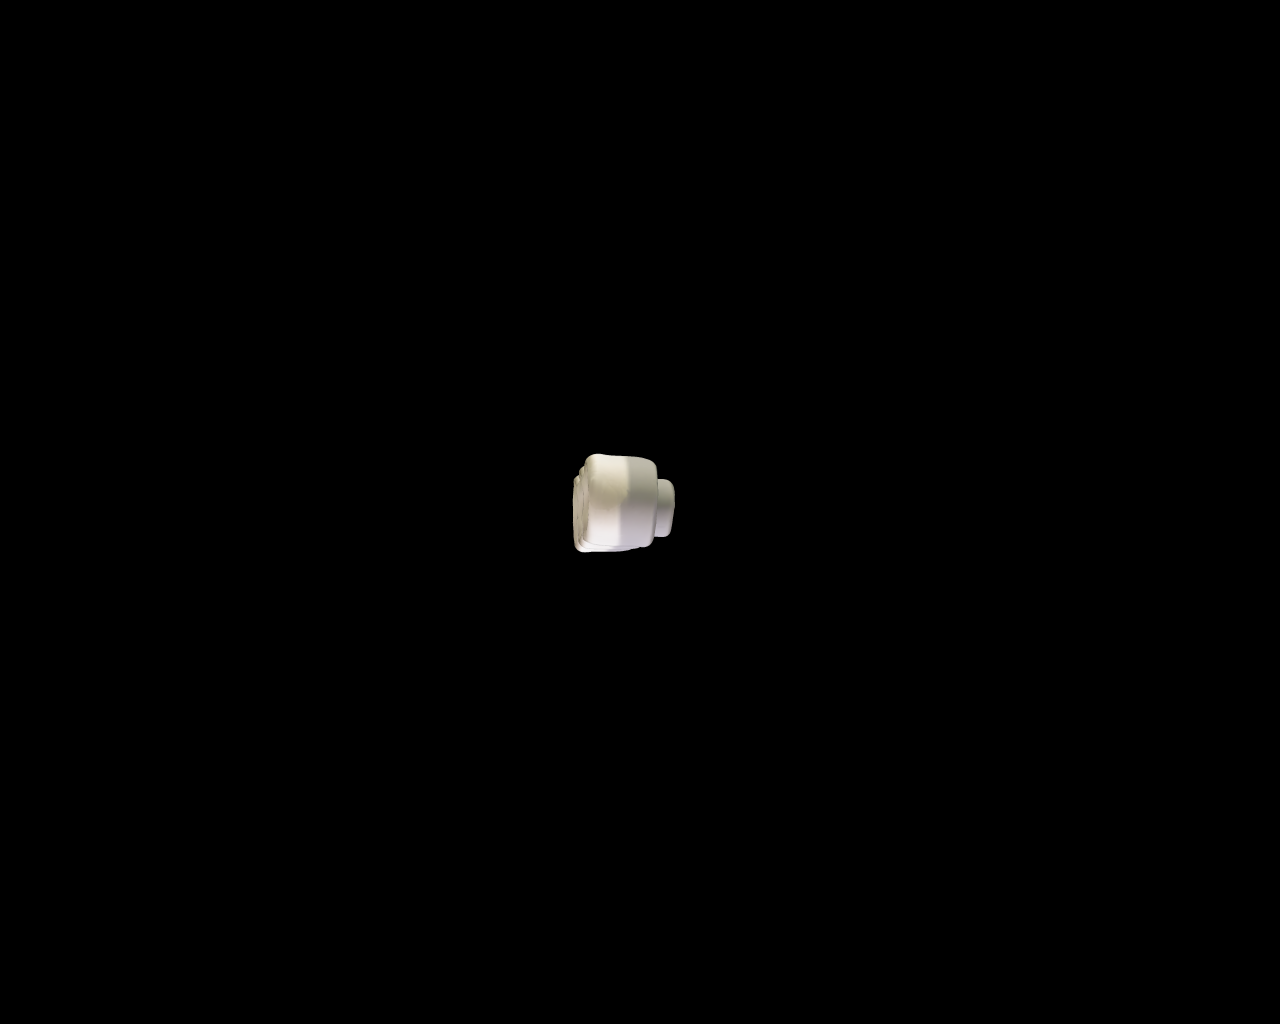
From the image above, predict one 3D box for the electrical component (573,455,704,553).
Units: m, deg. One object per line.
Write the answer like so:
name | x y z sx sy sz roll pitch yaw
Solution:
electrical component | 0.001 -0.003 0.650 0.074 0.052 0.138 1 -4 -7
